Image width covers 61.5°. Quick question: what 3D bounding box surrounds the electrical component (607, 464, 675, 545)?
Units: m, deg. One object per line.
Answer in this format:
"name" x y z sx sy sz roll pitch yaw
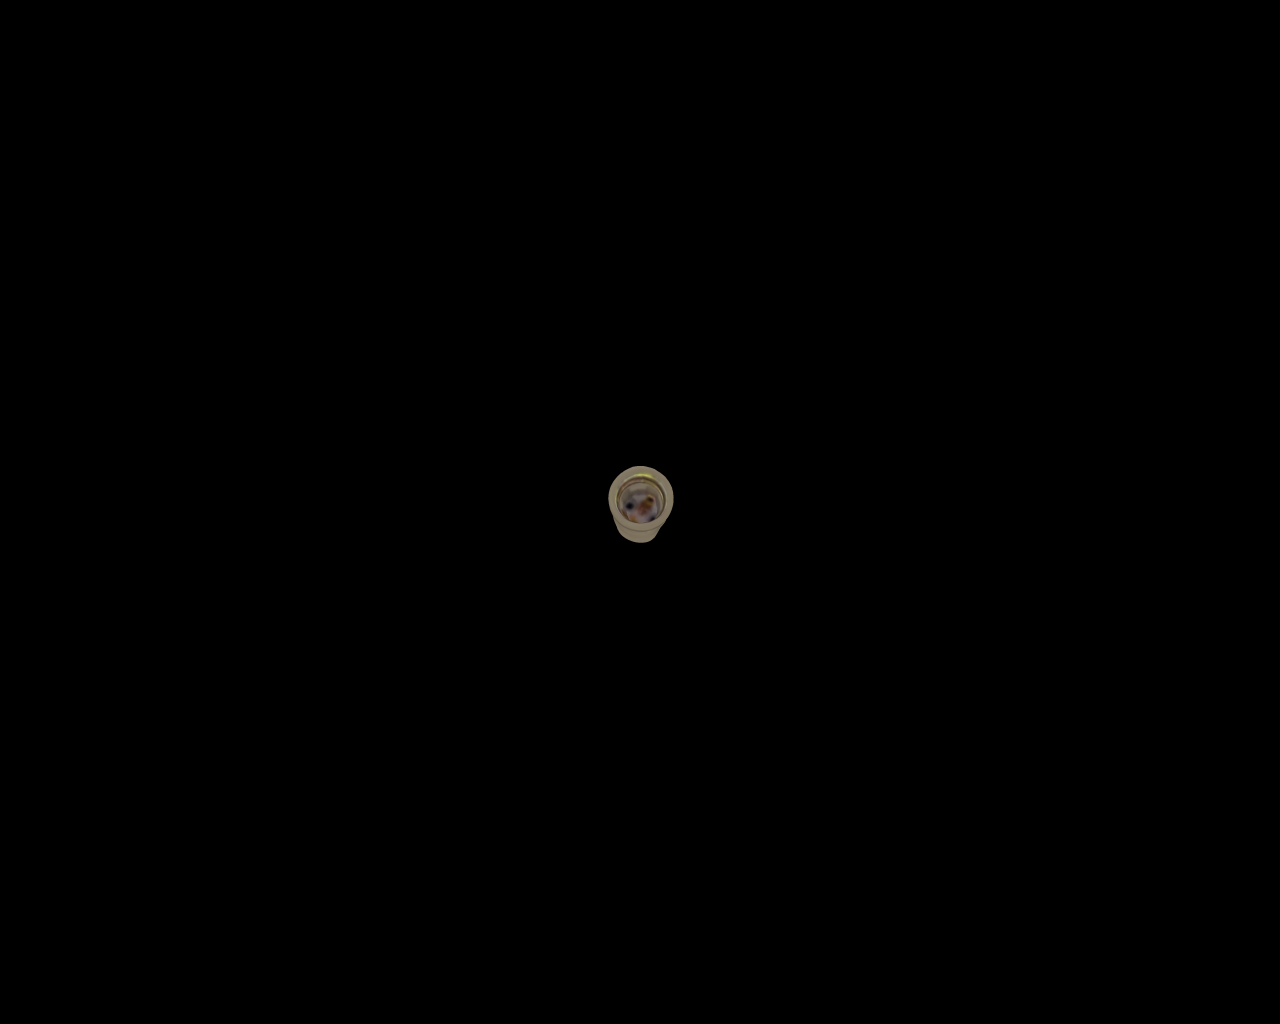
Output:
"electrical component" 0.001 -0.003 0.650 0.040 0.040 0.046 0 -18 0
